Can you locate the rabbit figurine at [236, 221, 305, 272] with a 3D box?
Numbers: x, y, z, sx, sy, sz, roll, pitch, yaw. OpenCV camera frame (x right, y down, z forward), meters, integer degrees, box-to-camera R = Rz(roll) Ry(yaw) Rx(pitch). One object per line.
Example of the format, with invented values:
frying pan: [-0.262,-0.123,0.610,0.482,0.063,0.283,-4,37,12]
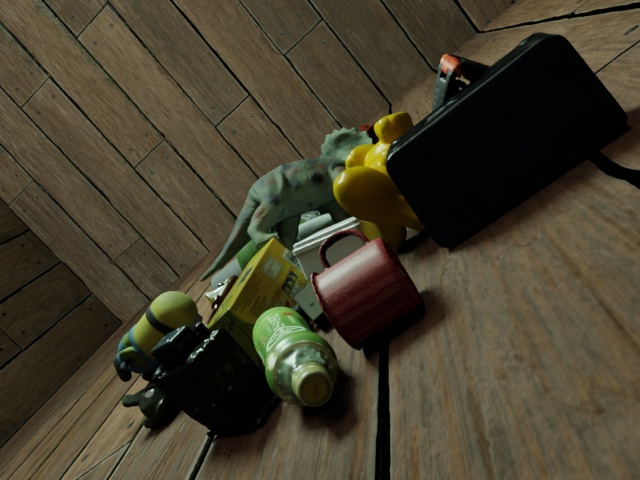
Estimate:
rabbit figurine: [-0.082,0.004,1.110,0.170,0.159,0.121,-23,4,10]

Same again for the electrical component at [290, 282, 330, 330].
electrical component: [0.006,0.081,0.712,0.102,0.045,0.078,-45,39,-11]

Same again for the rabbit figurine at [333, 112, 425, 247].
rabbit figurine: [0.083,-0.069,0.726,0.122,0.162,0.173,-30,1,40]

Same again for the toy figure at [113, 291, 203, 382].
toy figure: [-0.268,0.156,0.868,0.180,0.089,0.082,-36,30,21]

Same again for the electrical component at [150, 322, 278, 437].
electrical component: [-0.127,0.157,0.610,0.115,0.134,0.058,-33,12,44]

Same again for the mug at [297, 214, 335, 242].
mug: [-0.002,-0.003,1.007,0.107,0.080,0.109,-32,1,-19]

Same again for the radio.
radio: [0.190,-0.108,0.588,0.229,0.131,0.073,-37,12,18]

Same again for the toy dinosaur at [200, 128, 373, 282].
toy dinosaur: [-0.036,-0.075,0.922,0.405,0.192,0.131,-18,-37,-14]

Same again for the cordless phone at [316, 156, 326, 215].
cordless phone: [0.057,-0.134,1.120,0.184,0.146,0.089,-46,20,-17]

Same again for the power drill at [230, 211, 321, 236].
power drill: [-0.071,-0.049,1.248,0.232,0.085,0.207,-6,15,28]

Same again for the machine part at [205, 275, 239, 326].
machine part: [-0.157,0.141,0.843,0.179,0.056,0.179,-62,5,10]

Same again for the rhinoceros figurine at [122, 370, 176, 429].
rhinoceros figurine: [-0.249,0.228,0.912,0.112,0.073,0.190,-37,11,28]

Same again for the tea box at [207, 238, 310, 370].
tea box: [-0.077,0.088,0.764,0.068,0.098,0.170,-43,11,37]

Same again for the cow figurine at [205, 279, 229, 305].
cow figurine: [-0.196,0.120,1.184,0.098,0.068,0.167,-39,13,-20]

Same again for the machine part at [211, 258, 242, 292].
machine part: [-0.180,0.075,1.286,0.243,0.079,0.079,-35,12,28]

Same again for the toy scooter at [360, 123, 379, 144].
toy scooter: [0.137,-0.176,1.045,0.075,0.135,0.184,-41,12,-9]
